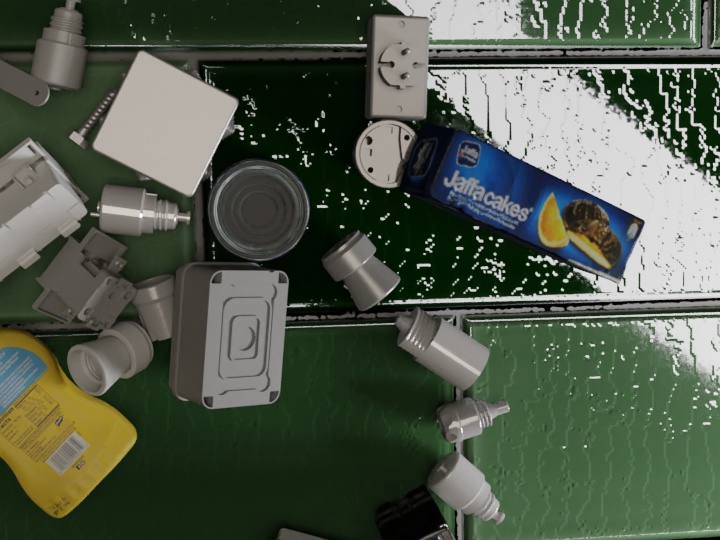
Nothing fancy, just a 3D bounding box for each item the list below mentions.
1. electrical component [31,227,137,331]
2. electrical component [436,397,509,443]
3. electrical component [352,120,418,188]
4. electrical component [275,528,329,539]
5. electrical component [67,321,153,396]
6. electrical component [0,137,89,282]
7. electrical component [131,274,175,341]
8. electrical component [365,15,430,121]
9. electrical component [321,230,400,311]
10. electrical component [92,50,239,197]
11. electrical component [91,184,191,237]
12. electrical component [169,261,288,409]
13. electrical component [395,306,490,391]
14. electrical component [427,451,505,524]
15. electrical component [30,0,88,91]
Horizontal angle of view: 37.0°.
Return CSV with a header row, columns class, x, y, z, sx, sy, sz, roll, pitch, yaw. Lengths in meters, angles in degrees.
class,x,y,z,sx,sy,sz,roll,pitch,yaw
electrical component,-0.218,0.012,0.863,0.064,0.042,0.081,38,91,34
electrical component,0.099,0.126,0.933,0.061,0.035,0.035,-17,97,-7
electrical component,0.021,-0.096,0.894,0.055,0.047,0.055,-1,96,-7
electrical component,-0.034,0.266,0.899,0.100,0.099,0.048,17,106,-8
electrical component,-0.201,0.070,0.870,0.045,0.055,0.045,16,119,30
electrical component,-0.281,-0.035,0.849,0.121,0.063,0.078,-38,140,-2
electrical component,-0.166,0.031,0.889,0.040,0.040,0.046,-17,103,-5
electrical component,0.033,-0.165,0.874,0.047,0.076,0.083,1,96,-7
electrical component,0.000,0.000,0.903,0.045,0.045,0.055,-39,98,-2
electrical component,-0.156,-0.117,0.870,0.100,0.048,0.099,27,92,-9
electrical component,-0.178,-0.047,0.879,0.078,0.040,0.040,6,95,-8
electrical component,-0.108,0.051,0.875,0.078,0.057,0.113,0,97,-40
electrical component,0.065,0.063,0.918,0.081,0.043,0.043,33,91,-9
electrical component,0.094,0.193,0.936,0.078,0.040,0.040,42,90,-9
electrical component,-0.237,-0.178,0.858,0.040,0.040,0.078,12,95,-8
